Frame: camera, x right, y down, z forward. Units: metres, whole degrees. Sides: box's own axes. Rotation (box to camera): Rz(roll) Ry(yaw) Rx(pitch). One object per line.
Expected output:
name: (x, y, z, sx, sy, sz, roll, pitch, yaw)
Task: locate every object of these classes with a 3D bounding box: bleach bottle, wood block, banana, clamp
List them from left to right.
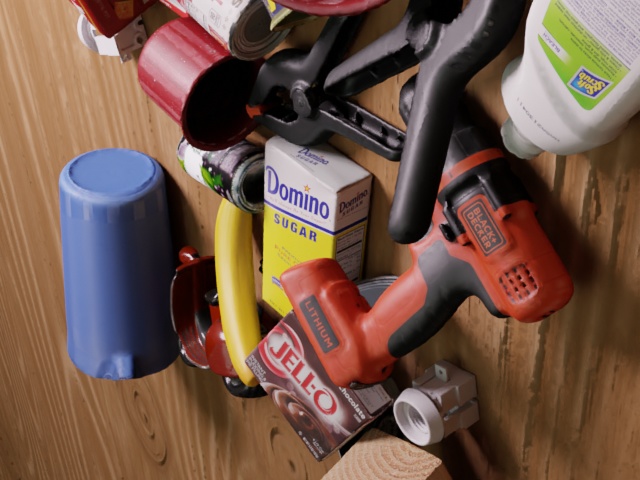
banana: (-0.076, 0.038, 0.988, 0.070, 0.037, 0.198, 130, 136, -76)
clamp: (0.005, -0.103, 0.814, 0.172, 0.039, 0.120, -15, 97, 59)
wood block: (0.084, 0.266, 0.881, 0.090, 0.090, 0.206, 15, 142, 53)
clamp: (0.074, -0.111, 0.642, 0.210, 0.036, 0.164, -53, 40, 39)
bleach bottle: (0.153, -0.127, 0.552, 0.102, 0.068, 0.251, 54, 150, 15)

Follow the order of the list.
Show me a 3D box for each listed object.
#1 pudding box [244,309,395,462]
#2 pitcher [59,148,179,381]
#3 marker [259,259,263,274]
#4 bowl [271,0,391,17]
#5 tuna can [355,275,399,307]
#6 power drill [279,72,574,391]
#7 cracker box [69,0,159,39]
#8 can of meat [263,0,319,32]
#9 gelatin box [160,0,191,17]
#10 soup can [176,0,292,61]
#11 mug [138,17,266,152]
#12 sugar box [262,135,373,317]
pudding box: (-0.003, 0.118, 0.898, 0.113, 0.039, 0.090, 51, 135, 10)
pitcher: (-0.222, 0.020, 1.174, 0.149, 0.144, 0.243, 25, 131, 28)
marker: (-0.019, 0.064, 0.995, 0.121, 0.020, 0.020, 52, 148, 16)
bowl: (0.016, -0.216, 0.648, 0.162, 0.055, 0.162, 4, 100, 21)
tuna can: (0.040, 0.062, 0.842, 0.086, 0.086, 0.034, 10, 124, 53)
power drill: (0.059, 0.004, 0.733, 0.188, 0.057, 0.184, -39, 70, 33)
cracker box: (-0.255, -0.298, 0.955, 0.214, 0.072, 0.164, 43, 171, 29)
can of meat: (-0.012, -0.205, 0.740, 0.102, 0.057, 0.084, -25, 90, 59)
gelatin box: (-0.122, -0.241, 0.901, 0.073, 0.030, 0.089, 39, 143, 35)
soup can: (-0.073, -0.195, 0.826, 0.102, 0.068, 0.069, 46, 146, 24)
mug: (-0.093, -0.129, 0.900, 0.082, 0.093, 0.117, 42, -178, 34)
sugar box: (-0.006, 0.001, 0.902, 0.093, 0.048, 0.176, 37, 142, 35)
